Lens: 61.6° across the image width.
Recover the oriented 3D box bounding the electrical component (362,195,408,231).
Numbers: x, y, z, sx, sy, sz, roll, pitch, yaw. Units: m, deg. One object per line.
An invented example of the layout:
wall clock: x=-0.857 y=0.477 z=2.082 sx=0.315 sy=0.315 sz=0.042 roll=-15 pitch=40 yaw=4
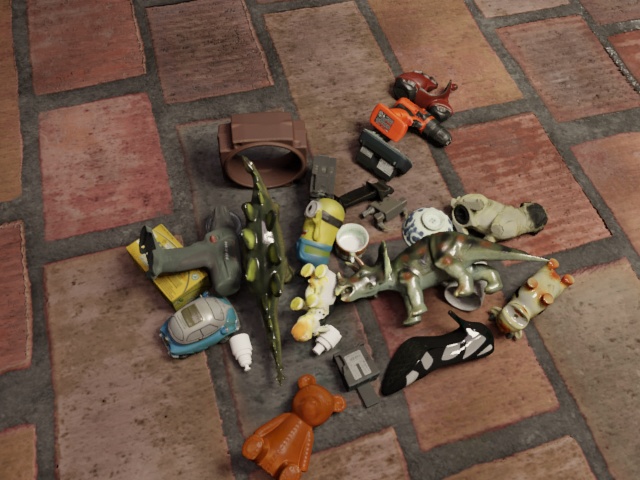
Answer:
electrical component: x=0.161 y=-0.066 z=1.276 sx=0.102 sy=0.045 sz=0.078 roll=-37 pitch=41 yaw=-23

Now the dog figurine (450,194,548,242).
dog figurine: x=0.423 y=-0.064 z=1.269 sx=0.190 sy=0.121 sz=0.172 roll=-22 pitch=68 yaw=-30

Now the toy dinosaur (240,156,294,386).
toy dinosaur: x=-0.113 y=0.051 z=1.105 sx=0.105 sy=0.198 sz=0.471 roll=-12 pitch=86 yaw=0

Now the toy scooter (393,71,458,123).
toy scooter: x=0.297 y=-0.402 z=1.450 sx=0.184 sy=0.075 sz=0.135 roll=39 pitch=66 yaw=13

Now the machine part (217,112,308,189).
machine part: x=-0.130 y=-0.199 z=1.240 sx=0.201 sy=0.200 sz=0.087 roll=-5 pitch=64 yaw=-6

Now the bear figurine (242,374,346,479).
bear figurine: x=-0.040 y=0.344 z=0.992 sx=0.120 sy=0.132 sz=0.196 roll=37 pitch=71 yaw=12

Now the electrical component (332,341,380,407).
electrical component: x=0.080 y=0.273 z=1.081 sx=0.075 sy=0.047 sz=0.119 roll=-18 pitch=62 yaw=-12

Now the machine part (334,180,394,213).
machine part: x=0.103 y=-0.107 z=1.284 sx=0.139 sy=0.039 sz=0.084 roll=-20 pitch=34 yaw=-7

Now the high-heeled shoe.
high-heeled shoe: x=0.247 y=0.255 z=1.108 sx=0.249 sy=0.086 sz=0.145 roll=-46 pitch=109 yaw=-2

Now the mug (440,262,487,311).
mug: x=0.318 y=0.086 z=1.185 sx=0.110 sy=0.080 sz=0.107 roll=25 pitch=52 yaw=15

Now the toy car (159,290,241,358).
toy car: x=-0.249 y=0.164 z=1.091 sx=0.162 sy=0.102 sz=0.109 roll=-24 pitch=64 yaw=-17

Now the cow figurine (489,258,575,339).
cow figurine: x=0.444 y=0.133 z=1.150 sx=0.195 sy=0.127 sz=0.085 roll=-31 pitch=68 yaw=-34

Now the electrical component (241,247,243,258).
electrical component: x=-0.203 y=0.043 z=1.204 sx=0.063 sy=0.021 sz=0.094 roll=25 pitch=64 yaw=11

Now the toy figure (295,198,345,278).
toy figure: x=-0.004 y=-0.004 z=1.184 sx=0.089 sy=0.082 sz=0.180 roll=9 pitch=94 yaw=-36

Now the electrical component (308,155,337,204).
electrical component: x=0.005 y=-0.130 z=1.259 sx=0.058 sy=0.114 sz=0.134 roll=7 pitch=57 yaw=-4

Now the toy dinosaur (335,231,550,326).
toy dinosaur: x=0.235 y=0.050 z=1.106 sx=0.405 sy=0.131 sz=0.192 roll=-24 pitch=70 yaw=13

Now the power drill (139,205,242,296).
power drill: x=-0.265 y=0.014 z=1.117 sx=0.207 sy=0.086 sz=0.232 roll=5 pitch=48 yaw=-36

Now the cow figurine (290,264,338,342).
cow figurine: x=-0.006 y=0.139 z=1.114 sx=0.068 sy=0.098 sz=0.167 roll=-5 pitch=58 yaw=40

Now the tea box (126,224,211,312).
tea box: x=-0.327 y=0.059 z=1.162 sx=0.098 sy=0.068 sz=0.170 roll=-37 pitch=71 yaw=-21

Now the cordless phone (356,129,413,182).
cordless phone: x=0.190 y=-0.239 z=1.359 sx=0.147 sy=0.088 sz=0.184 roll=38 pitch=47 yaw=16
